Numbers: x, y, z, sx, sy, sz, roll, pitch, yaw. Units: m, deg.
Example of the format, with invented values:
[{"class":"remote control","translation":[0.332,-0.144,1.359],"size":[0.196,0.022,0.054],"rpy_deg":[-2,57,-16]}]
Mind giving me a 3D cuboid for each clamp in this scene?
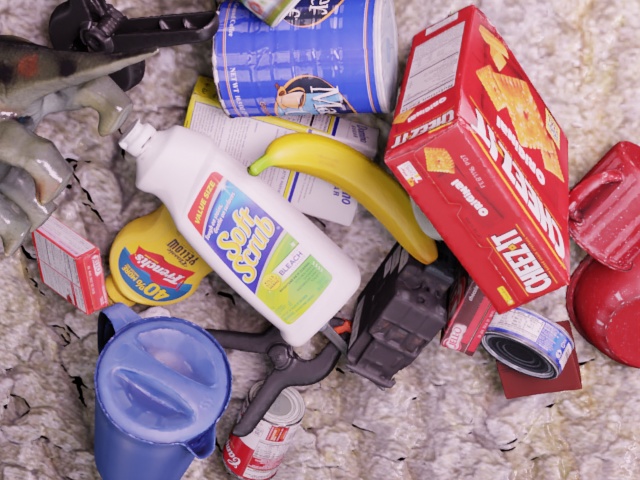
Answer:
[{"class":"clamp","translation":[-0.173,-0.176,0.906],"size":[0.164,0.036,0.210],"rpy_deg":[34,148,0]},{"class":"clamp","translation":[-0.049,0.115,1.116],"size":[0.171,0.039,0.120],"rpy_deg":[-34,89,7]}]

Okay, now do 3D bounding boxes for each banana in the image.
[{"class":"banana","translation":[0.027,-0.046,0.938],"size":[0.197,0.069,0.037],"rpy_deg":[25,162,-20]}]

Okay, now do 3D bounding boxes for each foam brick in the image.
[{"class":"foam brick","translation":[0.220,0.120,1.075],"size":[0.078,0.051,0.053],"rpy_deg":[-10,121,17]}]

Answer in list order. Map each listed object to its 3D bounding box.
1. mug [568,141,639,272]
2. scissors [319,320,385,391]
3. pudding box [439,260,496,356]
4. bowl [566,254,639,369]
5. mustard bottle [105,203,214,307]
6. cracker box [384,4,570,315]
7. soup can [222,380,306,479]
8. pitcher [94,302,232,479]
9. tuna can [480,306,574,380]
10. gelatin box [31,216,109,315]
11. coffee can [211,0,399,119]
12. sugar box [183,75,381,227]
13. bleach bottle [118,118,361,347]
[{"class":"mug","translation":[0.257,-0.034,0.929],"size":[0.117,0.093,0.082],"rpy_deg":[11,129,-41]},{"class":"scissors","translation":[0.000,0.063,1.063],"size":[0.202,0.016,0.096],"rpy_deg":[35,128,9]},{"class":"pudding box","translation":[0.146,0.039,0.994],"size":[0.039,0.113,0.090],"rpy_deg":[22,125,-1]},{"class":"bowl","translation":[0.318,0.071,1.019],"size":[0.162,0.055,0.162],"rpy_deg":[6,125,8]},{"class":"mustard bottle","translation":[-0.154,0.014,1.071],"size":[0.192,0.058,0.096],"rpy_deg":[-35,116,30]},{"class":"cracker box","translation":[0.135,-0.072,0.856],"size":[0.072,0.213,0.164],"rpy_deg":[-27,115,27]},{"class":"soup can","translation":[-0.063,0.212,1.186],"size":[0.068,0.068,0.102],"rpy_deg":[21,126,-4]},{"class":"pitcher","translation":[-0.182,0.179,1.125],"size":[0.145,0.149,0.243],"rpy_deg":[14,148,-8]},{"class":"tuna can","translation":[0.193,0.096,1.004],"size":[0.086,0.033,0.086],"rpy_deg":[27,161,10]},{"class":"gelatin box","translation":[-0.255,0.025,1.091],"size":[0.089,0.030,0.073],"rpy_deg":[29,135,36]},{"class":"coffee can","translation":[-0.010,-0.155,0.896],"size":[0.140,0.102,0.103],"rpy_deg":[-1,124,12]},{"class":"sugar box","translation":[-0.041,-0.082,0.990],"size":[0.176,0.048,0.093],"rpy_deg":[16,127,-5]},{"class":"bleach bottle","translation":[-0.083,-0.014,0.972],"size":[0.250,0.068,0.103],"rpy_deg":[40,102,-21]}]
